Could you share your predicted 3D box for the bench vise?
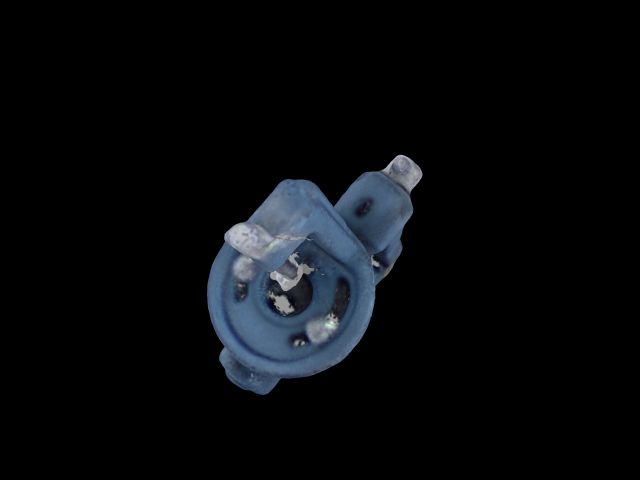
[{"bbox_3d":[-0.007,-0.003,0.402,0.121,0.220,0.207,21,67,10],"label":"bench vise"}]
